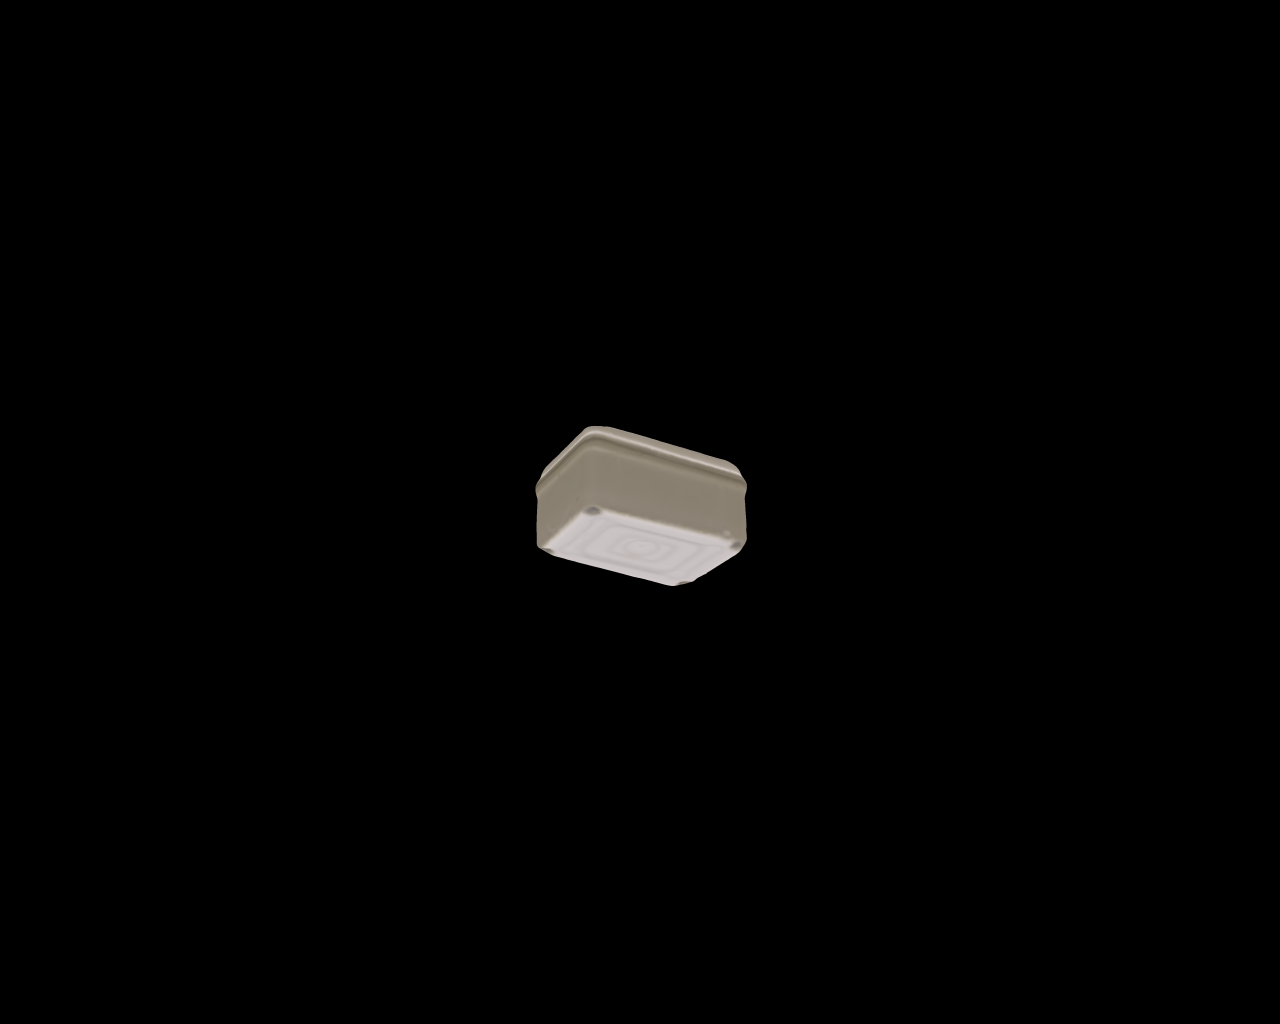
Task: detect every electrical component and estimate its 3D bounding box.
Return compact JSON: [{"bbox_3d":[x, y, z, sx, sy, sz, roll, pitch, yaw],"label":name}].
[{"bbox_3d":[0.001,-0.003,0.650,0.113,0.057,0.078,15,-32,-27],"label":"electrical component"}]
